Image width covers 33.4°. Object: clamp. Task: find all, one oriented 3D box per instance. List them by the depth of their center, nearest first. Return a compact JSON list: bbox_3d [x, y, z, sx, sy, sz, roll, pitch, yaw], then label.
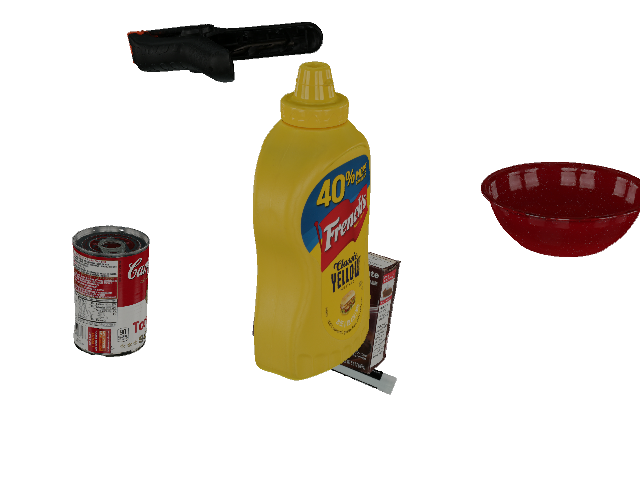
[{"bbox_3d":[-0.085,-0.158,0.867,0.120,0.039,0.172,-17,24,-40],"label":"clamp"}]

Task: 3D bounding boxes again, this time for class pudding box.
[{"bbox_3d":[0.003,0.047,0.866,0.114,0.090,0.039,15,20,23],"label":"pudding box"}]

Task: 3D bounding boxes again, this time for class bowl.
[{"bbox_3d":[0.237,-0.027,1.039,0.162,0.055,0.162,-2,23,1],"label":"bowl"}]

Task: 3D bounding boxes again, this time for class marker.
[{"bbox_3d":[0.020,0.128,1.103,0.121,0.020,0.020,22,2,6],"label":"marker"}]

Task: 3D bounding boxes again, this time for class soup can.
[{"bbox_3d":[-0.190,0.046,0.967,0.068,0.102,0.068,4,21,-2],"label":"soup can"}]

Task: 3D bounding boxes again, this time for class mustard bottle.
[{"bbox_3d":[-0.004,-0.016,0.666,0.058,0.192,0.096,15,28,32],"label":"mustard bottle"}]
